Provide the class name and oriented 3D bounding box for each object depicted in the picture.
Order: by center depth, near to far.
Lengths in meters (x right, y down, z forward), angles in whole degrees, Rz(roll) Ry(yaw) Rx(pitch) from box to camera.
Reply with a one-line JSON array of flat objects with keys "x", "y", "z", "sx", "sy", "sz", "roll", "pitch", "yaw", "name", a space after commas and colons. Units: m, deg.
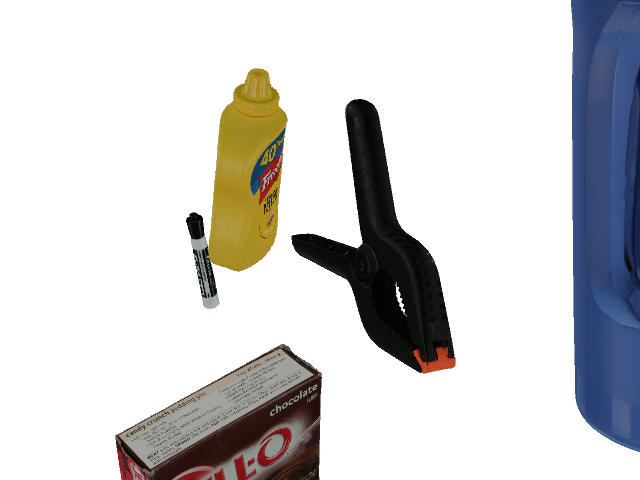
[{"x": 0.182, "y": -0.014, "z": 0.533, "sx": 0.149, "sy": 0.243, "sz": 0.145, "roll": -4, "pitch": 19, "yaw": -5, "name": "pitcher"}, {"x": -0.052, "y": 0.119, "z": 0.576, "sx": 0.113, "sy": 0.090, "sz": 0.039, "roll": -28, "pitch": 47, "yaw": -33, "name": "pudding box"}, {"x": 0.045, "y": 0.007, "z": 0.809, "sx": 0.036, "sy": 0.165, "sz": 0.210, "roll": -7, "pitch": 44, "yaw": -28, "name": "clamp"}, {"x": -0.065, "y": -0.071, "z": 0.991, "sx": 0.058, "sy": 0.192, "sz": 0.096, "roll": 19, "pitch": 38, "yaw": 14, "name": "mustard bottle"}, {"x": -0.133, "y": 0.022, "z": 1.208, "sx": 0.020, "sy": 0.121, "sz": 0.020, "roll": -6, "pitch": 30, "yaw": 3, "name": "marker"}]
